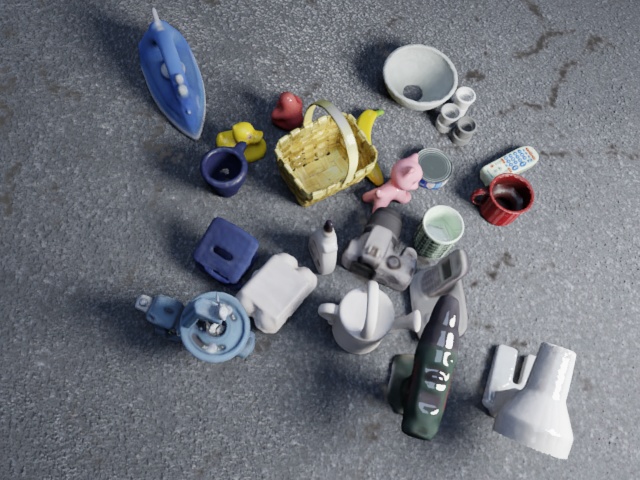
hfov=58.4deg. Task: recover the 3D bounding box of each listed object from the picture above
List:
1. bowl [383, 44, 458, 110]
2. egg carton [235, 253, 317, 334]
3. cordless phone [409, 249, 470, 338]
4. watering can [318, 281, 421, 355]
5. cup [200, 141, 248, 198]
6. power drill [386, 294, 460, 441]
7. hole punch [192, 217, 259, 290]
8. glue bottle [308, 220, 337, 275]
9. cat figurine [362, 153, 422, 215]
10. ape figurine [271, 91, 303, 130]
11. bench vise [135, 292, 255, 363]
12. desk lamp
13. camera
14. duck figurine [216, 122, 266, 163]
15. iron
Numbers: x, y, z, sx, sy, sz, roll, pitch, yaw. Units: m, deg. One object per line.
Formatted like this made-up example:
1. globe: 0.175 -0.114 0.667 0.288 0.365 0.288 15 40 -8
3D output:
1. bowl: 0.218 -0.352 1.285 0.167 0.075 0.167 2 68 -5
2. egg carton: -0.084 0.097 1.074 0.107 0.069 0.150 37 69 10
3. cordless phone: 0.231 0.103 1.041 0.094 0.185 0.147 -5 68 -8
4. watering can: 0.088 0.132 1.010 0.173 0.194 0.101 -11 69 -10
5. cup: -0.183 -0.137 1.145 0.091 0.095 0.118 30 68 7
6. power drill: 0.175 0.223 0.974 0.075 0.208 0.230 14 67 1
7. hole punch: -0.176 0.027 1.081 0.108 0.091 0.101 31 68 7
8. glue bottle: 0.010 0.004 1.065 0.037 0.173 0.078 -17 70 -12
9. cat figurine: 0.155 -0.116 1.159 0.128 0.118 0.067 -33 74 -17
10. ape figurine: -0.068 -0.281 1.217 0.078 0.092 0.076 -24 72 -14
11. bench vise: -0.214 0.141 0.961 0.207 0.220 0.121 2 68 -5
12. desk lamp: 0.355 0.264 0.973 0.118 0.213 0.203 20 67 3
13. camera: 0.129 0.008 1.115 0.143 0.101 0.137 24 68 4
14. duck figurine: -0.163 -0.211 1.182 0.104 0.086 0.077 8 67 -3
15. iron: -0.303 -0.349 1.194 0.119 0.141 0.258 -20 71 -13
